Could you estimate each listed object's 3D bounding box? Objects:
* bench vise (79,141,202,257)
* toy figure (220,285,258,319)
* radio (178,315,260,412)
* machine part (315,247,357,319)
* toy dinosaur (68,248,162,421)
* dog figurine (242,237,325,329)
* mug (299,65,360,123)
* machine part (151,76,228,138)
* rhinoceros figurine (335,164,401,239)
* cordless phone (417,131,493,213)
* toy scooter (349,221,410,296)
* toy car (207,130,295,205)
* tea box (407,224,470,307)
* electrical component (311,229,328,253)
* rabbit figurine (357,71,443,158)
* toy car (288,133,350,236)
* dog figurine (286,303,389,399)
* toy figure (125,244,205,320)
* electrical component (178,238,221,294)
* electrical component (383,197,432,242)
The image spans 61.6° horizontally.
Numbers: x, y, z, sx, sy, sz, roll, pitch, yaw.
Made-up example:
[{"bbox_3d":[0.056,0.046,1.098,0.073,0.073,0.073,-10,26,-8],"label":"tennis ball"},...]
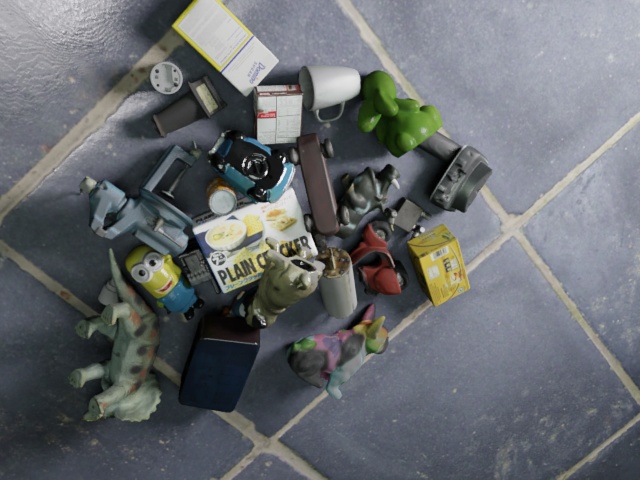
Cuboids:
[{"bbox_3d":[-0.317,-0.090,1.011,0.223,0.129,0.240,35,79,-13],"label":"bench vise"},{"bbox_3d":[-0.177,0.158,1.166,0.154,0.057,0.064,-38,75,5],"label":"toy figure"},{"bbox_3d":[-0.219,0.268,1.157,0.131,0.073,0.229,13,122,-16],"label":"radio"},{"bbox_3d":[0.035,0.093,1.138,0.079,0.079,0.243,-20,143,-5],"label":"machine part"},{"bbox_3d":[-0.389,0.217,1.095,0.131,0.192,0.404,21,99,25],"label":"toy dinosaur"},{"bbox_3d":[-0.079,0.113,1.045,0.121,0.172,0.190,19,104,-13],"label":"dog figurine"},{"bbox_3d":[0.024,-0.285,1.032,0.107,0.081,0.109,-15,108,-16],"label":"mug"},{"bbox_3d":[-0.251,-0.244,1.007,0.139,0.039,0.084,-34,122,-1],"label":"machine part"},{"bbox_3d":[0.088,-0.084,1.125,0.112,0.073,0.190,38,99,-21],"label":"rhinoceros figurine"},{"bbox_3d":[0.257,-0.152,1.148,0.184,0.089,0.146,29,105,-9],"label":"cordless phone"},{"bbox_3d":[0.112,0.056,1.183,0.135,0.075,0.183,-25,110,-3],"label":"toy scooter"},{"bbox_3d":[-0.138,-0.132,1.035,0.161,0.103,0.109,29,72,-8],"label":"toy car"},{"bbox_3d":[0.266,0.058,1.200,0.098,0.068,0.169,-26,131,-2],"label":"tea box"},{"bbox_3d":[-0.002,-0.003,1.139,0.021,0.063,0.093,-17,112,-6],"label":"electrical component"},{"bbox_3d":[0.131,-0.246,1.047,0.121,0.159,0.170,-33,93,38],"label":"rabbit figurine"},{"bbox_3d":[-0.002,-0.108,1.061,0.089,0.053,0.202,-13,94,12],"label":"toy car"},{"bbox_3d":[0.052,0.232,1.221,0.191,0.108,0.219,35,95,-20],"label":"dog figurine"},{"bbox_3d":[-0.318,0.086,1.092,0.180,0.089,0.082,51,56,-33],"label":"toy figure"},{"bbox_3d":[-0.247,0.061,1.103,0.048,0.075,0.119,-20,117,-4],"label":"electrical component"},{"bbox_3d":[0.191,-0.046,1.178,0.102,0.045,0.078,34,101,-22],"label":"electrical component"}]
